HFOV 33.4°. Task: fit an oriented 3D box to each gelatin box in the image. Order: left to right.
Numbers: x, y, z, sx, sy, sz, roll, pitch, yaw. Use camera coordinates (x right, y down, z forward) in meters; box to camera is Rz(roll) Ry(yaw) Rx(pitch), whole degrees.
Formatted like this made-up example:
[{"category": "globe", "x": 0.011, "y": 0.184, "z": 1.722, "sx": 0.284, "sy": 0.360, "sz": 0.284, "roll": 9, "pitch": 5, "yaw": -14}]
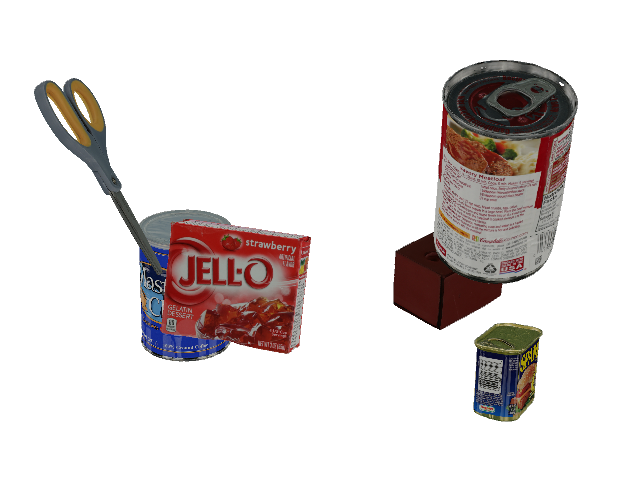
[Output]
[{"category": "gelatin box", "x": -0.055, "y": 0.028, "z": 0.680, "sx": 0.089, "sy": 0.073, "sz": 0.030, "roll": 8, "pitch": 7, "yaw": 14}]

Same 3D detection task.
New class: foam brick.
[{"category": "foam brick", "x": 0.103, "y": 0.027, "z": 0.852, "sx": 0.078, "sy": 0.051, "sz": 0.053, "roll": -25, "pitch": 38, "yaw": -37}]

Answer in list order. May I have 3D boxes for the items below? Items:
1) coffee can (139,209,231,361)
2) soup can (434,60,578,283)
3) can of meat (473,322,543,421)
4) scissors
[{"category": "coffee can", "x": -0.150, "y": 0.049, "z": 1.189, "sx": 0.103, "sy": 0.140, "sz": 0.103, "roll": 2, "pitch": 23, "yaw": -1}, {"category": "soup can", "x": 0.097, "y": -0.035, "z": 0.572, "sx": 0.068, "sy": 0.102, "sz": 0.068, "roll": -1, "pitch": 42, "yaw": 1}, {"category": "can of meat", "x": 0.209, "y": 0.147, "z": 1.195, "sx": 0.058, "sy": 0.084, "sz": 0.101, "roll": 8, "pitch": 13, "yaw": 26}, {"category": "scissors", "x": -0.195, "y": -0.069, "z": 0.989, "sx": 0.016, "sy": 0.201, "sz": 0.096, "roll": -23, "pitch": 28, "yaw": 19}]
